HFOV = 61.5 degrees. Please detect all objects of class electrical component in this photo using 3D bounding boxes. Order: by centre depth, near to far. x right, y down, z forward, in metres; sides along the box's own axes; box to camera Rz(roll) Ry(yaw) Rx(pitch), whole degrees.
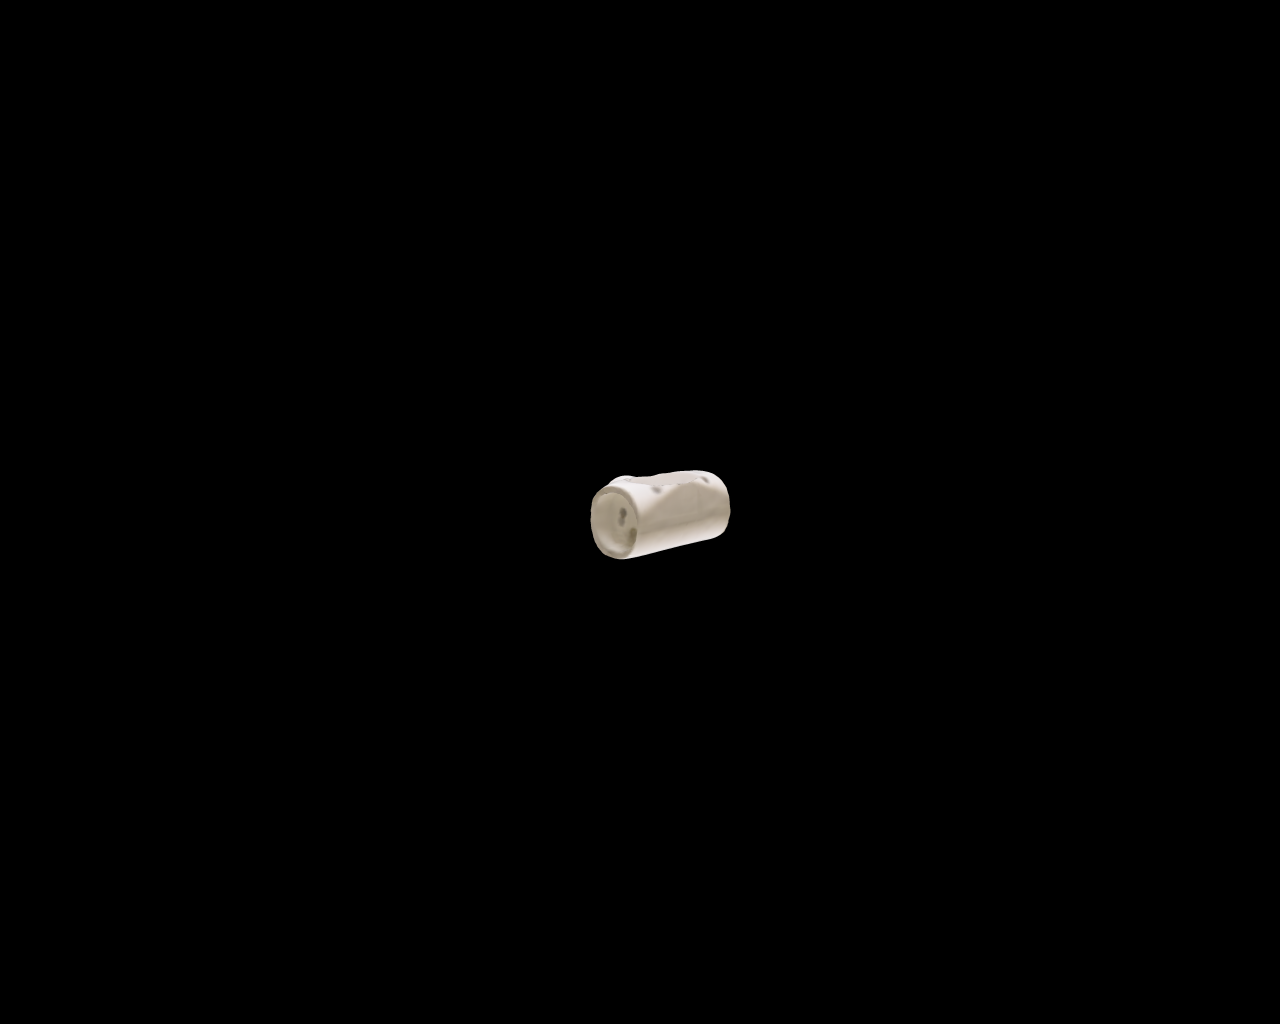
[{"bbox_3d":[0.001,-0.003,0.650,0.077,0.044,0.079,-11,17,-42],"label":"electrical component"}]
